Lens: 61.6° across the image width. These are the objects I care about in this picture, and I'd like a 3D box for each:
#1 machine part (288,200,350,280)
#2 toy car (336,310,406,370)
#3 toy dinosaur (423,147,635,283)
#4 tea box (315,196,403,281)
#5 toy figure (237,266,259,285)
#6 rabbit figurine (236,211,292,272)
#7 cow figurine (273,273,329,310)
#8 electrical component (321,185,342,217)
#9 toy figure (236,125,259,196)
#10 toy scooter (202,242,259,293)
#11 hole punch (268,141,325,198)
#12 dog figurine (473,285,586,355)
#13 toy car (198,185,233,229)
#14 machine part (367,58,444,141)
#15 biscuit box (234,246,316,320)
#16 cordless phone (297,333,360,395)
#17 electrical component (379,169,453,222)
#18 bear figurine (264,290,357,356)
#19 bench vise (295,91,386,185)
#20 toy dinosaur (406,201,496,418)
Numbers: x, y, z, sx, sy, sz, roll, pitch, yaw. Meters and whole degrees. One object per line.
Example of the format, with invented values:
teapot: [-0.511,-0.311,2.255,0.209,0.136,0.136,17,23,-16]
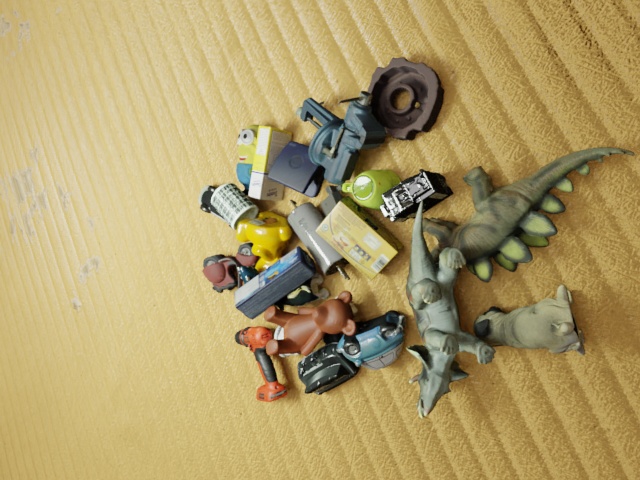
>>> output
machine part: [-0.003,-0.004,1.266,0.079,0.079,0.243,-44,68,26]
toy car: [0.126,0.228,1.183,0.162,0.109,0.102,-24,100,19]
toy dinosaur: [0.346,-0.046,1.029,0.198,0.105,0.471,51,125,13]
tea box: [0.087,-0.005,1.187,0.170,0.068,0.098,44,114,5]
toy figure: [-0.165,0.117,1.333,0.064,0.058,0.154,17,137,28]
rabbit figurine: [-0.115,0.029,1.339,0.163,0.122,0.173,17,115,23]
cow figurine: [-0.071,0.135,1.303,0.167,0.098,0.068,-19,86,32]
electrical component: [0.044,-0.079,1.259,0.102,0.045,0.078,65,148,18]
toy figure: [-0.170,-0.203,1.375,0.082,0.089,0.180,6,103,26]
toy scooter: [-0.229,0.093,1.422,0.184,0.075,0.135,-19,81,27]
hole punch: [-0.050,-0.170,1.284,0.142,0.092,0.115,26,101,23]
dog figurine: [0.367,0.163,0.978,0.191,0.172,0.121,-16,71,25]
toy car: [-0.249,-0.086,1.443,0.202,0.056,0.073,29,100,28]
machine part: [0.179,-0.301,1.158,0.180,0.056,0.179,0,90,32]
biscuit box: [-0.104,0.100,1.248,0.203,0.062,0.059,-35,35,14]
cordless phone: [0.000,0.261,1.281,0.146,0.088,0.184,-37,60,30]
electrical component: [0.193,-0.088,1.116,0.134,0.115,0.058,-33,71,27]
bear figurine: [-0.019,0.185,1.198,0.196,0.132,0.120,-33,52,41]
bench vise: [0.028,-0.250,1.189,0.241,0.129,0.223,46,143,32]
toy dinosaur: [0.223,0.133,1.057,0.192,0.131,0.404,156,105,-71]
